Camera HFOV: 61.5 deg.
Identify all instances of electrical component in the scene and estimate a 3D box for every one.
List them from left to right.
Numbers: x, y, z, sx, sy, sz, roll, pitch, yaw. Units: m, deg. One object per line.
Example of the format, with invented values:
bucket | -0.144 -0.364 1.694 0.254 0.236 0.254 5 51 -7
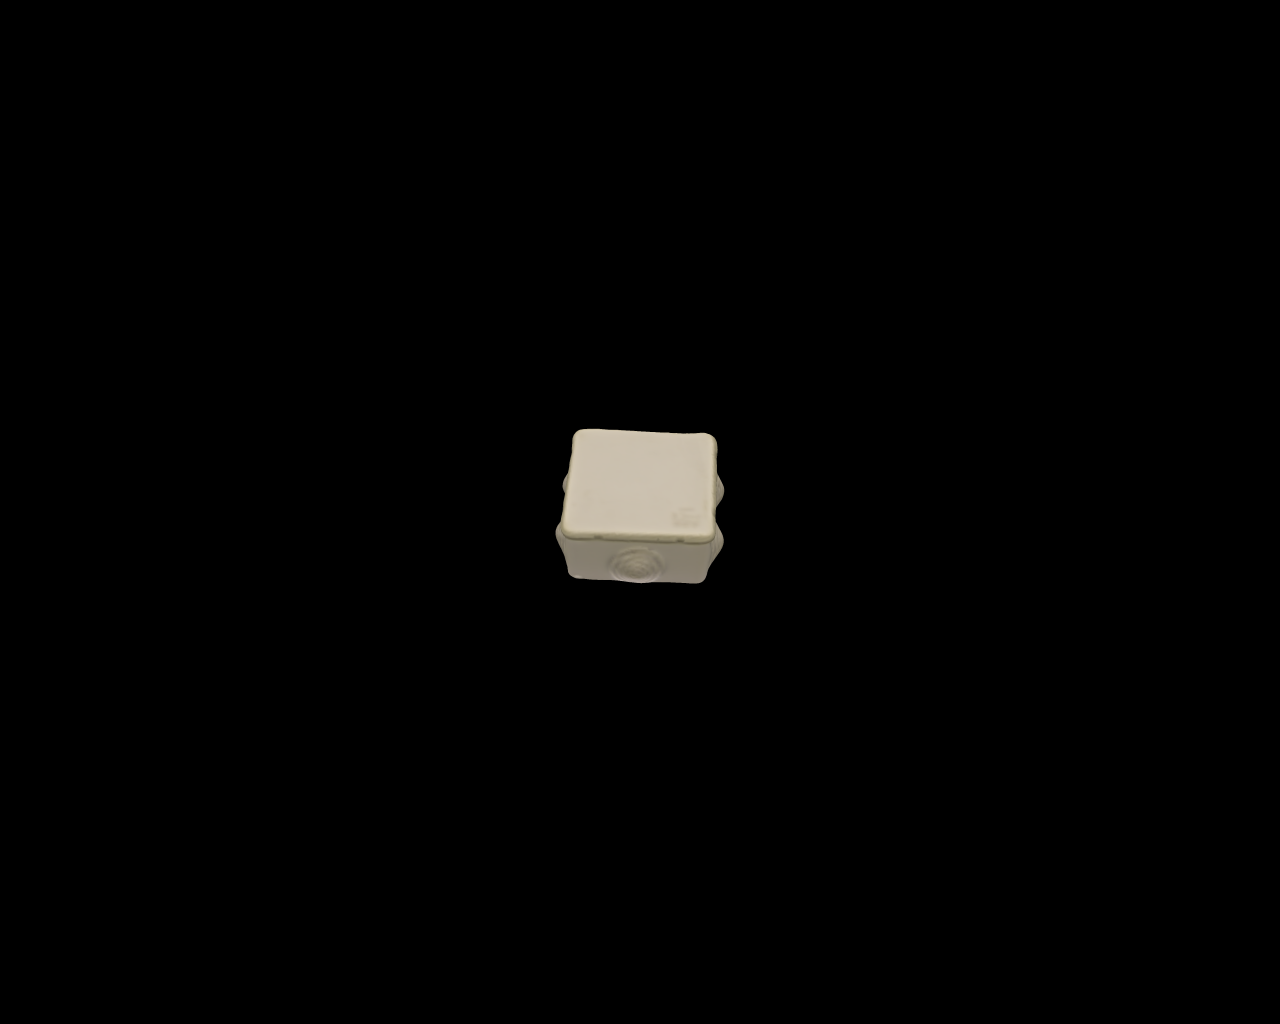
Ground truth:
electrical component | 0.001 -0.003 0.650 0.100 0.100 0.048 2 -43 2
